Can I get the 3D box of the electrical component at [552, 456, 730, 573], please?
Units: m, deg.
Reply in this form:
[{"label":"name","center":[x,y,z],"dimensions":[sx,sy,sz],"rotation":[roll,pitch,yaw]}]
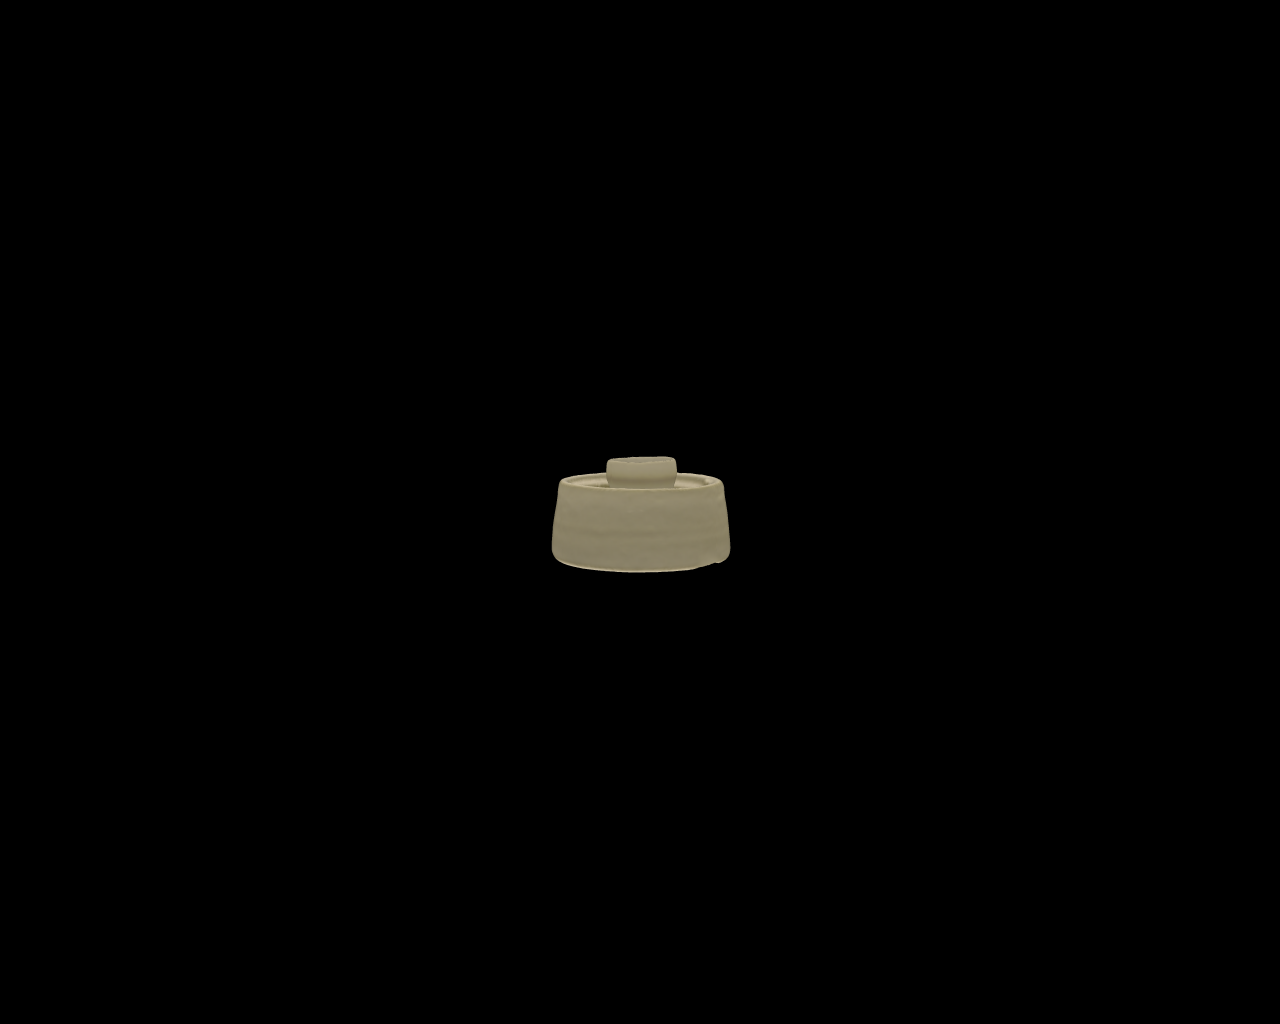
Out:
[{"label":"electrical component","center":[0.001,-0.003,0.650],"dimensions":[0.108,0.060,0.108],"rotation":[0,7,0]}]
